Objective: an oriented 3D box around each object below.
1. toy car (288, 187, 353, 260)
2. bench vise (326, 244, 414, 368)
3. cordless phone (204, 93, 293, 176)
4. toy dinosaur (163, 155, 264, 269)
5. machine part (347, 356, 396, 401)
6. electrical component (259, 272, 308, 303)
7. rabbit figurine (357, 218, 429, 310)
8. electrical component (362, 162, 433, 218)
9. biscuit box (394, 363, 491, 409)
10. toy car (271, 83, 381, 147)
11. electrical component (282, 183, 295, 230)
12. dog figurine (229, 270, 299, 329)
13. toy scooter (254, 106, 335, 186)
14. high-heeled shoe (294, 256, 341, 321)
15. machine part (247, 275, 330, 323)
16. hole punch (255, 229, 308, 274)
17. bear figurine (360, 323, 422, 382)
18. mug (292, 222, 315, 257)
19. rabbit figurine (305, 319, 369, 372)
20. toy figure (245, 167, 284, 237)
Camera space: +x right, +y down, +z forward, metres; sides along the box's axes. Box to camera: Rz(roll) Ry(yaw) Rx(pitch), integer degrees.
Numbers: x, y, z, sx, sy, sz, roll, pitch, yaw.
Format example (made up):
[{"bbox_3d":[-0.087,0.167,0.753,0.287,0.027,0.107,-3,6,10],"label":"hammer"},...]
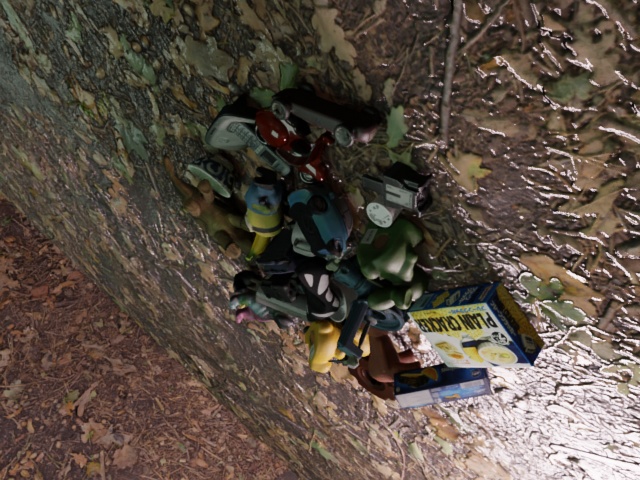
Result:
[{"bbox_3d":[0.015,-0.045,1.088,0.161,0.103,0.109,60,152,-7],"label":"toy car"},{"bbox_3d":[0.089,0.143,1.114,0.223,0.240,0.129,39,148,-22],"label":"bench vise"},{"bbox_3d":[-0.140,-0.195,1.118,0.184,0.089,0.146,45,149,-9],"label":"cordless phone"},{"bbox_3d":[-0.239,-0.034,1.368,0.470,0.105,0.199,51,169,-25],"label":"toy dinosaur"},{"bbox_3d":[0.150,0.358,1.449,0.180,0.056,0.179,31,147,23],"label":"machine part"},{"bbox_3d":[-0.071,0.099,1.346,0.134,0.115,0.058,3,131,50],"label":"electrical component"},{"bbox_3d":[0.157,0.062,1.030,0.121,0.159,0.170,-10,135,42],"label":"rabbit figurine"},{"bbox_3d":[0.136,-0.093,0.945,0.119,0.048,0.074,23,142,33],"label":"electrical component"},{"bbox_3d":[0.263,0.310,1.165,0.203,0.063,0.059,-17,124,18],"label":"biscuit box"},{"bbox_3d":[0.006,-0.212,0.916,0.202,0.089,0.053,26,141,26],"label":"toy car"},{"bbox_3d":[-0.065,-0.070,1.207,0.078,0.045,0.102,30,146,19],"label":"electrical component"},{"bbox_3d":[-0.137,0.168,1.529,0.219,0.192,0.108,0,133,4],"label":"dog figurine"},{"bbox_3d":[-0.038,-0.191,1.009,0.184,0.075,0.135,46,149,-9],"label":"toy scooter"},{"bbox_3d":[-0.025,0.127,1.229,0.086,0.145,0.248,54,138,31],"label":"high-heeled shoe"},{"bbox_3d":[-0.081,0.158,1.424,0.243,0.079,0.079,21,144,10],"label":"machine part"},{"bbox_3d":[-0.075,0.041,1.292,0.142,0.116,0.092,-1,134,50],"label":"hole punch"},{"bbox_3d":[0.158,0.225,1.256,0.120,0.132,0.195,-127,30,-83],"label":"bear figurine"},{"bbox_3d":[-0.002,-0.004,1.164,0.107,0.109,0.080,18,128,18],"label":"mug"},{"bbox_3d":[0.061,0.245,1.364,0.173,0.122,0.162,12,120,-16],"label":"rabbit figurine"},{"bbox_3d":[-0.117,-0.074,1.155,0.089,0.082,0.180,33,144,11],"label":"toy figure"}]
